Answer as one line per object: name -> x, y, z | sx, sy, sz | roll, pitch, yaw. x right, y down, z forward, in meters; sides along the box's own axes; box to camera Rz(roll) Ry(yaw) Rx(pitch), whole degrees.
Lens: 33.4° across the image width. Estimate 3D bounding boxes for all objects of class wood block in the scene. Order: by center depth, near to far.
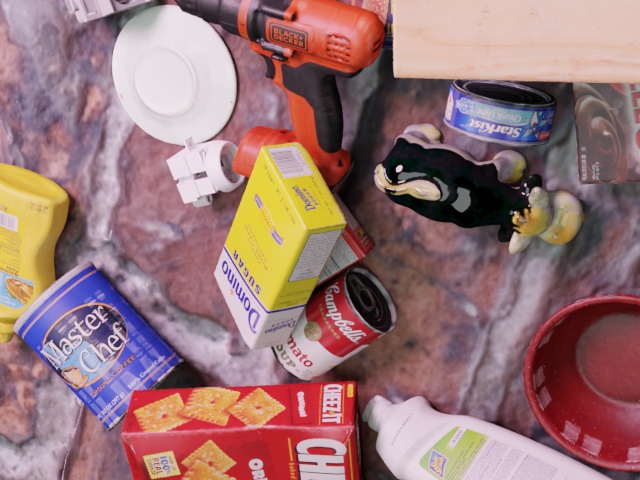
wood block -> 0.161, -0.157, 0.718 | 0.206, 0.090, 0.090 | 5, 110, 22

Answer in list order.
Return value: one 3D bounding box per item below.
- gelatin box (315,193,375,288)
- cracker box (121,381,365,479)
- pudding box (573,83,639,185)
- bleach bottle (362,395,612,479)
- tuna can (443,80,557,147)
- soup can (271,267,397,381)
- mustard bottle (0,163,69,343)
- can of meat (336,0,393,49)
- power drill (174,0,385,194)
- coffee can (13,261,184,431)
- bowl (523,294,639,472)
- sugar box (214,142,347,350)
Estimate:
gelatin box -> -0.007, 0.001, 0.980 | 0.089, 0.030, 0.073 | -33, 95, 30
cracker box -> -0.066, 0.220, 1.013 | 0.214, 0.072, 0.164 | -2, 123, 5
pudding box -> 0.246, -0.102, 0.829 | 0.090, 0.039, 0.113 | -1, 109, 23
bleach bottle -> 0.149, 0.204, 0.950 | 0.251, 0.102, 0.068 | 28, 159, 30
tuna can -> 0.143, -0.103, 0.846 | 0.086, 0.086, 0.034 | 15, 112, 17
soup can -> 0.011, 0.079, 0.981 | 0.102, 0.068, 0.068 | -36, 93, 30
mustard bottle -> -0.317, 0.024, 1.104 | 0.096, 0.058, 0.192 | 23, 116, 15
can of meat -> 0.054, -0.204, 0.863 | 0.084, 0.057, 0.102 | 6, 111, 23
power drill -> -0.038, -0.131, 0.893 | 0.185, 0.057, 0.188 | 21, 139, 19
coffee can -> -0.221, 0.105, 1.068 | 0.140, 0.102, 0.103 | 47, 119, 1
bowl -> 0.256, 0.111, 0.895 | 0.162, 0.055, 0.162 | 8, 112, 20
sugar box -> -0.039, 0.009, 0.915 | 0.093, 0.048, 0.176 | 62, 144, 30
